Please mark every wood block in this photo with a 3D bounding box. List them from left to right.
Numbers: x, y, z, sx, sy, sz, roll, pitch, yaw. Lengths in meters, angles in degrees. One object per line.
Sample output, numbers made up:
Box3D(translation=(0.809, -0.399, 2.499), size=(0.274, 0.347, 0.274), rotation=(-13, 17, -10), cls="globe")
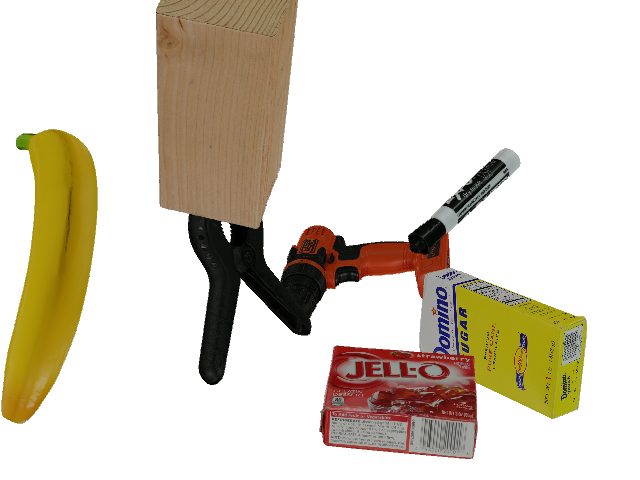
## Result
Box3D(translation=(-0.077, -0.117, 0.863), size=(0.091, 0.090, 0.206), rotation=(13, -42, 4), cls="wood block")

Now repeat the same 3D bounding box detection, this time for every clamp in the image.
Box3D(translation=(-0.076, 0.022, 1.042), size=(0.036, 0.210, 0.164), rotation=(-10, 0, 35), cls="clamp")

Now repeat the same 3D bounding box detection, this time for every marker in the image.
Box3D(translation=(0.105, -0.028, 0.783), size=(0.121, 0.020, 0.020), rotation=(-41, 23, -30), cls="marker")

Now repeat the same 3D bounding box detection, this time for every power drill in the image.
Box3D(translation=(0.050, 0.038, 1.200), size=(0.188, 0.057, 0.184), rotation=(1, 29, 10), cls="power drill")

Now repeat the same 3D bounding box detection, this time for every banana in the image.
Box3D(translation=(-0.158, 0.006, 0.631), size=(0.037, 0.198, 0.070), rotation=(15, -35, -31), cls="banana")

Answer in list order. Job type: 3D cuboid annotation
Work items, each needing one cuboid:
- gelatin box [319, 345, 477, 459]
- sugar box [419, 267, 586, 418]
Box3D(translation=(0.047, 0.094, 0.634), size=(0.089, 0.030, 0.073), rotation=(5, 24, 5), cls="gelatin box")
Box3D(translation=(0.171, 0.095, 1.029), size=(0.048, 0.093, 0.177), rotation=(-12, 21, -40), cls="sugar box")
